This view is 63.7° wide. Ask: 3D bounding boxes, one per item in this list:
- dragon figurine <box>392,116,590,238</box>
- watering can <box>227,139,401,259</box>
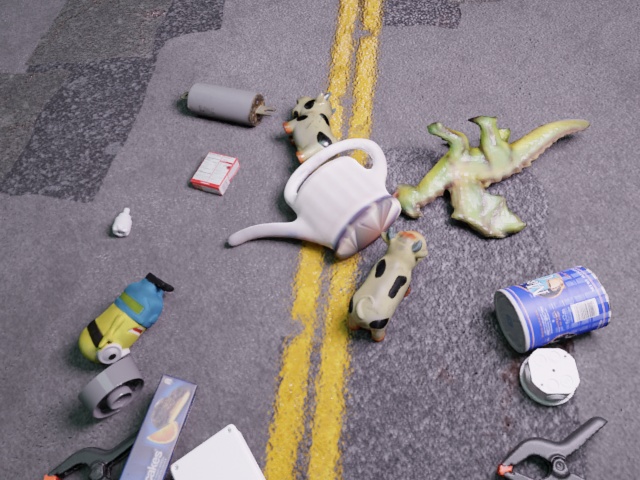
[{"bbox_3d":[0.333,-0.118,0.998,0.410,0.120,0.246,-4,73,7],"label":"dragon figurine"},{"bbox_3d":[0.003,-0.050,0.986,0.348,0.102,0.228,-41,60,-4],"label":"watering can"}]
